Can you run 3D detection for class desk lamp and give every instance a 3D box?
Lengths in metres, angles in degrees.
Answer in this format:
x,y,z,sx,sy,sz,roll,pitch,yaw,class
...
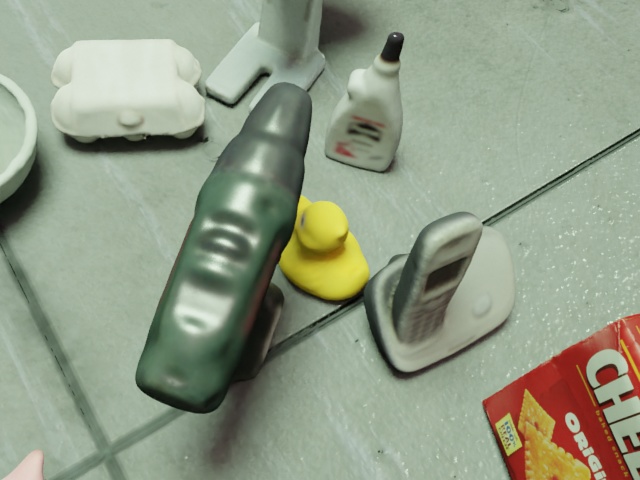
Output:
x,y,z,sx,sy,sz,roll,pitch,yaw,class
-0.026,-0.265,0.596,0.118,0.213,0.203,26,61,6,desk lamp

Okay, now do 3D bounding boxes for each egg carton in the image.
x,y,z,sx,sy,sz,roll,pitch,yaw,class
-0.195,-0.151,0.589,0.150,0.069,0.107,-6,63,-12,egg carton

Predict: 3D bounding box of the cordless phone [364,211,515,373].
x,y,z,sx,sy,sz,roll,pitch,yaw,class
0.117,0.027,0.477,0.148,0.185,0.094,-25,68,-21,cordless phone

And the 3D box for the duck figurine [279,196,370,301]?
x,y,z,sx,sy,sz,roll,pitch,yaw,class
0.005,0.002,0.530,0.104,0.086,0.078,43,64,14,duck figurine

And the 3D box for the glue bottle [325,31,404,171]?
x,y,z,sx,sy,sz,roll,pitch,yaw,class
0.053,-0.135,0.562,0.078,0.173,0.037,12,60,-2,glue bottle

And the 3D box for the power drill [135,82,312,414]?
x,y,z,sx,sy,sz,roll,pitch,yaw,class
-0.063,0.024,0.436,0.075,0.208,0.230,17,60,1,power drill

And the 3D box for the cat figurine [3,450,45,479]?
x,y,z,sx,sy,sz,roll,pitch,yaw,class
-0.207,0.206,0.366,0.067,0.118,0.128,35,62,10,cat figurine

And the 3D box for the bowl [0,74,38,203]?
x,y,z,sx,sy,sz,roll,pitch,yaw,class
-0.338,-0.077,0.523,0.167,0.075,0.167,4,61,-7,bowl
